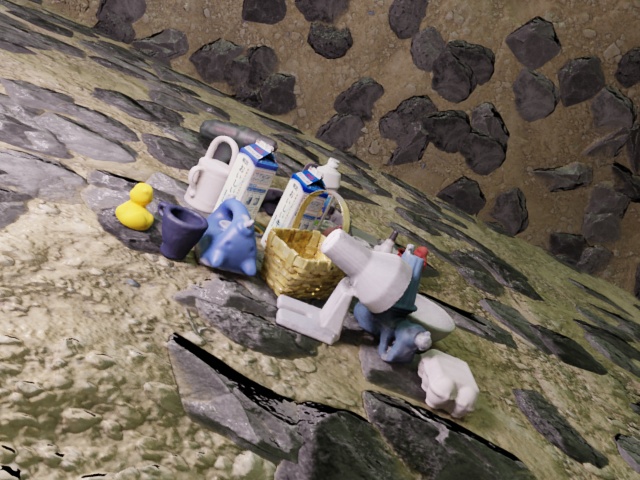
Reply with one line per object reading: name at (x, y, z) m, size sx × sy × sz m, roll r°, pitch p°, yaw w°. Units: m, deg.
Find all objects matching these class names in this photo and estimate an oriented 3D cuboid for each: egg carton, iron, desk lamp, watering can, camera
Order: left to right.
watering can at (-0.263, -0.175, 1.469) m, size 0.101 × 0.194 × 0.173 m, roll 29°, pitch 18°, yaw 6°
iron at (-0.198, -0.029, 1.239) m, size 0.119 × 0.141 × 0.257 m, roll 17°, pitch 20°, yaw -29°
camera at (0.024, -0.086, 1.783) m, size 0.143 × 0.101 × 0.136 m, roll 23°, pitch 18°, yaw -13°
desk lamp at (0.048, 0.095, 1.121) m, size 0.203 × 0.213 × 0.118 m, roll 22°, pitch 18°, yaw -13°
egg carton at (0.250, 0.280, 1.127) m, size 0.107 × 0.069 × 0.150 m, roll 24°, pitch 18°, yaw -10°

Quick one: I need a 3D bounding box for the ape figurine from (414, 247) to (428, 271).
ape figurine at (0.303, 0.060, 1.785) m, size 0.076 × 0.092 × 0.077 m, roll 20°, pitch 19°, yaw -19°

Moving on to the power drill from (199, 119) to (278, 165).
power drill at (-0.253, -0.235, 1.629) m, size 0.229 × 0.208 × 0.076 m, roll 29°, pitch 18°, yaw 8°

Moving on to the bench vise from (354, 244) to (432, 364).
bench vise at (0.180, 0.133, 1.191) m, size 0.206 × 0.219 × 0.122 m, roll 38°, pitch 21°, yaw 32°

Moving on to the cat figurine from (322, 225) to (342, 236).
cat figurine at (0.014, 0.005, 1.484) m, size 0.128 × 0.117 × 0.067 m, roll 6°, pitch 27°, yaw -48°

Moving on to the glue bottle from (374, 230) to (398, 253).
glue bottle at (0.155, 0.050, 1.470) m, size 0.037 × 0.173 × 0.078 m, roll 7°, pitch 26°, yaw -47°

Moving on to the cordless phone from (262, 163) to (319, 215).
cordless phone at (-0.086, -0.156, 1.684) m, size 0.148 × 0.185 × 0.094 m, roll 14°, pitch 21°, yaw -35°

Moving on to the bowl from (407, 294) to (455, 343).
bowl at (0.226, 0.190, 1.338) m, size 0.167 × 0.074 × 0.167 m, roll 24°, pitch 18°, yaw -8°

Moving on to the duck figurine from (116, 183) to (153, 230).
duck figurine at (-0.379, -0.076, 1.203) m, size 0.078 × 0.086 × 0.104 m, roll 17°, pitch 20°, yaw -29°

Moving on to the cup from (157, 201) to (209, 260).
cup at (-0.291, -0.016, 1.144) m, size 0.117 × 0.095 × 0.092 m, roll 33°, pitch 18°, yaw 18°
